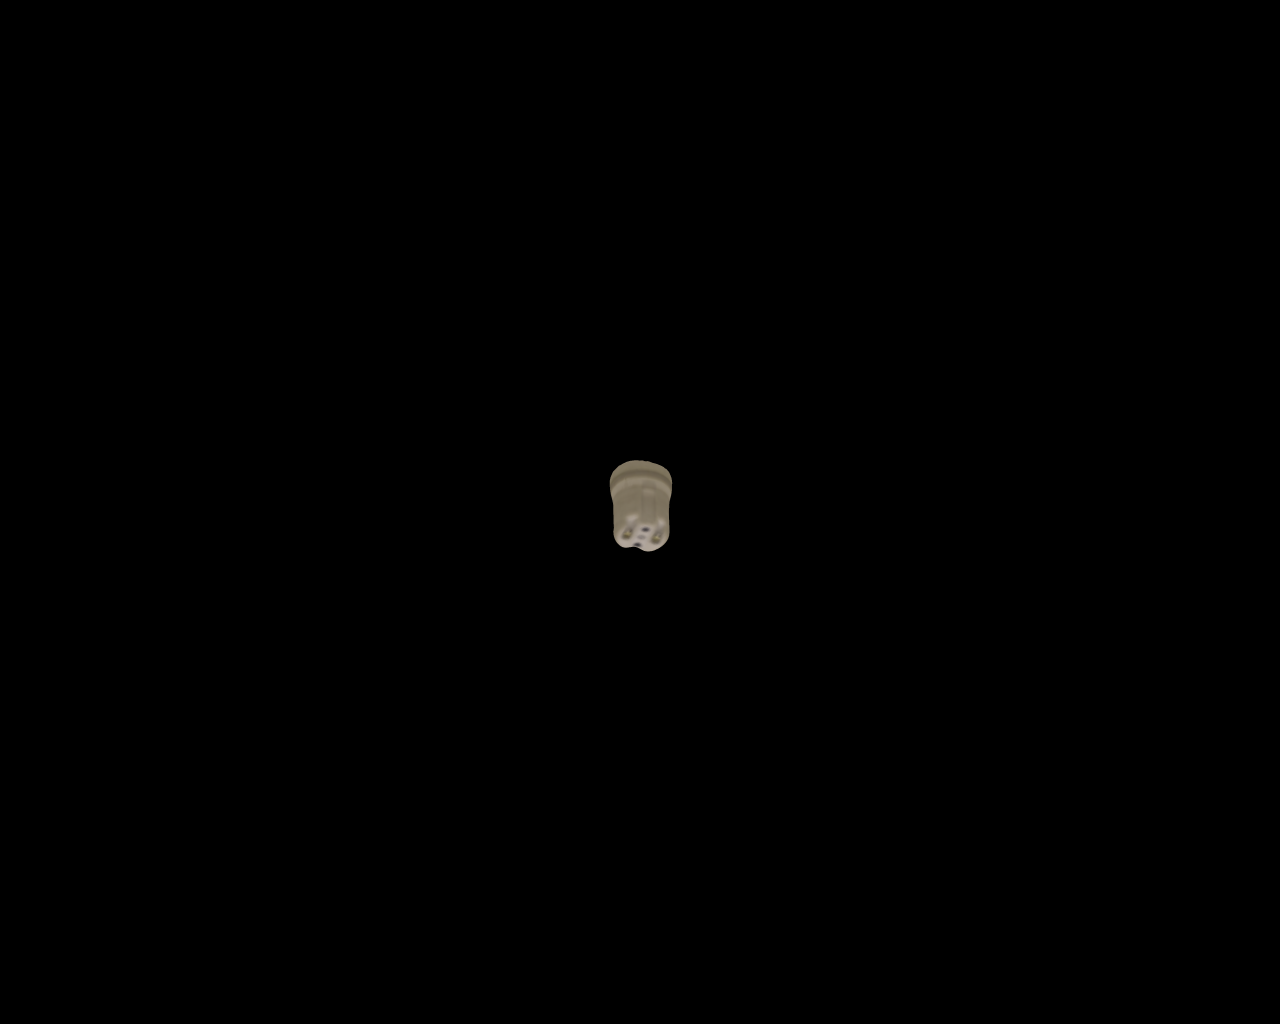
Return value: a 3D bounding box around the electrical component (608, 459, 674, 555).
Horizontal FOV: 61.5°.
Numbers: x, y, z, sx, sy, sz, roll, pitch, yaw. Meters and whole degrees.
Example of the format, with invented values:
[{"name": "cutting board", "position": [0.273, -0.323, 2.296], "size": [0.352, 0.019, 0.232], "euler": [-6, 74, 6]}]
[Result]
[{"name": "electrical component", "position": [0.001, -0.003, 0.650], "size": [0.040, 0.046, 0.040], "euler": [0, -34, 0]}]
